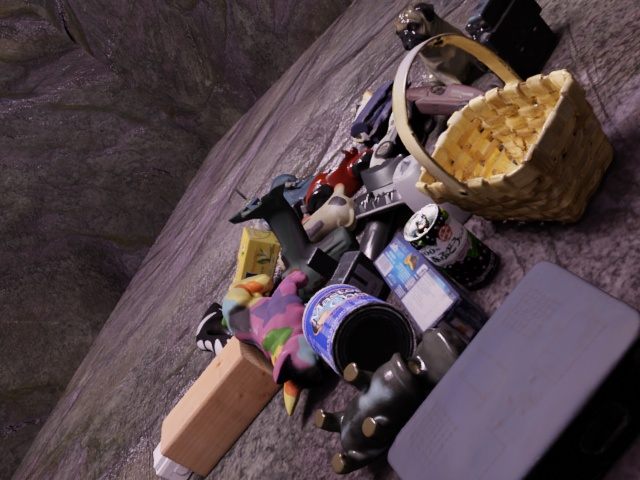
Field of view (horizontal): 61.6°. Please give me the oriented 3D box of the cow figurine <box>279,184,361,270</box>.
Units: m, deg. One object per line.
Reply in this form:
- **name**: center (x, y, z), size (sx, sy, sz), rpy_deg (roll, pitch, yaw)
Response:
- **cow figurine**: center (-0.002, -0.003, 1.003), size (0.195, 0.085, 0.127), rpy_deg (-42, 17, 23)

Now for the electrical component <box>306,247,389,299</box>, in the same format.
- **electrical component**: center (0.041, 0.052, 0.768), size (0.075, 0.119, 0.048), rpy_deg (-57, 21, -20)

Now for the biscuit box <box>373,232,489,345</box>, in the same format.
- **biscuit box**: center (0.129, 0.060, 0.654), size (0.059, 0.062, 0.203), rpy_deg (-50, 21, 9)

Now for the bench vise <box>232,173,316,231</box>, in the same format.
- **bench vise**: center (-0.102, -0.069, 1.228), size (0.241, 0.128, 0.223), rpy_deg (3, 48, 44)

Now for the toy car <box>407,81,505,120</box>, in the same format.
- **toy car**: center (0.212, -0.229, 0.875), size (0.089, 0.053, 0.202), rpy_deg (-31, 28, -24)

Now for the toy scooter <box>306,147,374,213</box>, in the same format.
- **toy scooter**: center (0.043, -0.136, 1.126), size (0.184, 0.075, 0.135), rpy_deg (-40, 24, 22)

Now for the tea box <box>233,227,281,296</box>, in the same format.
- **tea box**: center (-0.134, 0.069, 1.083), size (0.098, 0.068, 0.169), rpy_deg (-134, 55, -70)

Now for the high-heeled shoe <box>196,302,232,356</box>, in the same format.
- **high-heeled shoe**: center (-0.182, 0.171, 1.058), size (0.145, 0.086, 0.249), rpy_deg (-64, 32, 29)

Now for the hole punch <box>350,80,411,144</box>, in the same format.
- **hole punch**: center (0.116, -0.248, 1.061), size (0.142, 0.092, 0.115), rpy_deg (-52, -21, -8)

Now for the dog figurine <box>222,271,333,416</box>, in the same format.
- **dog figurine**: center (-0.067, 0.151, 0.802), size (0.192, 0.108, 0.219), rpy_deg (-8, 34, 7)

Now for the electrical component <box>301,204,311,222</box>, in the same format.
- **electrical component**: center (-0.042, -0.012, 1.085), size (0.078, 0.102, 0.045), rpy_deg (-31, 17, -17)

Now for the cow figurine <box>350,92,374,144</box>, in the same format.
- **cow figurine**: center (0.110, -0.277, 1.230), size (0.098, 0.068, 0.167), rpy_deg (-49, 20, 24)

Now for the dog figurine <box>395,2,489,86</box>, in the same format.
- **dog figurine**: center (0.205, -0.354, 0.980), size (0.121, 0.190, 0.172), rpy_deg (-52, 19, 1)

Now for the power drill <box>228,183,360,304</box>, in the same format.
- **power drill**: center (-0.064, 0.023, 0.918), size (0.232, 0.207, 0.086), rpy_deg (-36, 2, 13)

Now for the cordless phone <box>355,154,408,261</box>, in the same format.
- **cordless phone**: center (0.108, -0.028, 0.844), size (0.147, 0.088, 0.184), rpy_deg (-17, 52, 56)

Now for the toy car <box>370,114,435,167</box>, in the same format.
- **toy car**: center (0.151, -0.180, 0.973), size (0.056, 0.073, 0.202), rpy_deg (-21, 37, 53)

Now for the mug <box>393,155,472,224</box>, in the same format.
- **mug**: center (0.160, -0.071, 0.737), size (0.109, 0.107, 0.081), rpy_deg (-18, 41, 59)

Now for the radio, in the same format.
- **radio**: center (0.168, 0.138, 0.438), size (0.229, 0.073, 0.131), rpy_deg (-53, 22, 2)

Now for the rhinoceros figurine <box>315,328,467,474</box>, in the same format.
- **rhinoceros figurine**: center (0.076, 0.165, 0.545), size (0.190, 0.112, 0.073), rpy_deg (-56, 40, 29)

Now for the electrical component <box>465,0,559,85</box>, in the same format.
- **electrical component**: center (0.287, -0.311, 0.820), size (0.115, 0.134, 0.058), rpy_deg (-59, 22, -12)
